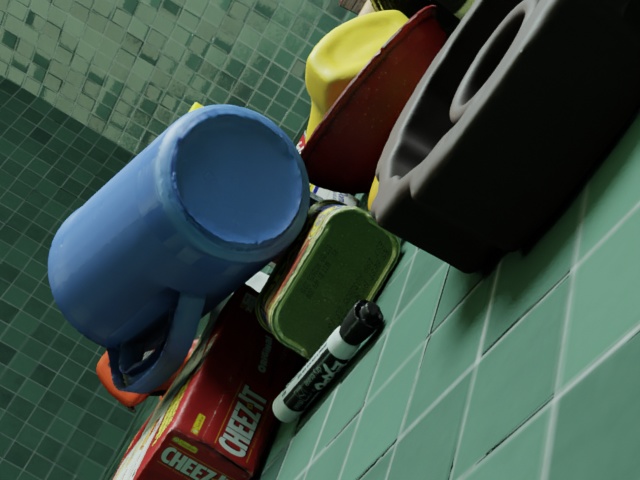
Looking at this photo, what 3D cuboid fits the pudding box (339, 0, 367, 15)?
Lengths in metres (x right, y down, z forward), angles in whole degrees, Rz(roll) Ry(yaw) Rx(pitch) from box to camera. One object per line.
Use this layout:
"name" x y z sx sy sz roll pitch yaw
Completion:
"pudding box" 0.085 -0.254 1.118 0.039 0.113 0.090 -65 7 -18

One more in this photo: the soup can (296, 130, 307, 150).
"soup can" -0.012 -0.068 1.233 0.102 0.068 0.068 -58 6 22

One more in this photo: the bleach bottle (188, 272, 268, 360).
"bleach bottle" -0.106 0.146 0.945 0.251 0.068 0.102 -57 -3 28

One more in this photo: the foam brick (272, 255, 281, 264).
"foam brick" -0.006 0.001 0.909 0.051 0.053 0.078 -61 7 -15

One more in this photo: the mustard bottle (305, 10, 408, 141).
"mustard bottle" 0.033 -0.103 0.908 0.096 0.058 0.192 -32 -25 -20

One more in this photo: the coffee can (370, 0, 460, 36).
"coffee can" 0.112 -0.243 0.886 0.140 0.102 0.103 -63 7 -30

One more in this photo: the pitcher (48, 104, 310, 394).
"pitcher" -0.104 0.005 0.770 0.144 0.149 0.243 -39 4 -31

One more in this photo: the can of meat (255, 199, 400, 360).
"can of meat" 0.004 0.025 0.688 0.102 0.057 0.084 -59 8 -1

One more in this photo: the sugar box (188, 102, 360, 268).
"sugar box" -0.062 -0.041 0.978 0.093 0.176 0.048 -55 9 33

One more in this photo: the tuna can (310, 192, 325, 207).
"tuna can" -0.004 -0.014 0.805 0.034 0.086 0.086 -60 6 5

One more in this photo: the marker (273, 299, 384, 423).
"marker" 0.004 0.072 0.630 0.121 0.020 0.020 -54 8 44

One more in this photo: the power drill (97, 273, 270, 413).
"power drill" -0.117 0.099 1.027 0.184 0.057 0.187 -53 -23 5

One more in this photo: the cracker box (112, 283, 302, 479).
"cracker box" -0.098 0.161 0.801 0.214 0.072 0.164 -54 9 36

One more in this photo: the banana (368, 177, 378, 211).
"banana" 0.088 -0.096 0.647 0.198 0.037 0.069 -54 -2 35

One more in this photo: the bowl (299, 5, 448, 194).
"bowl" 0.050 -0.086 0.756 0.162 0.055 0.162 -49 -5 -6

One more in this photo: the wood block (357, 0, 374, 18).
"wood block" 0.090 -0.218 1.016 0.206 0.090 0.091 -61 5 -15
